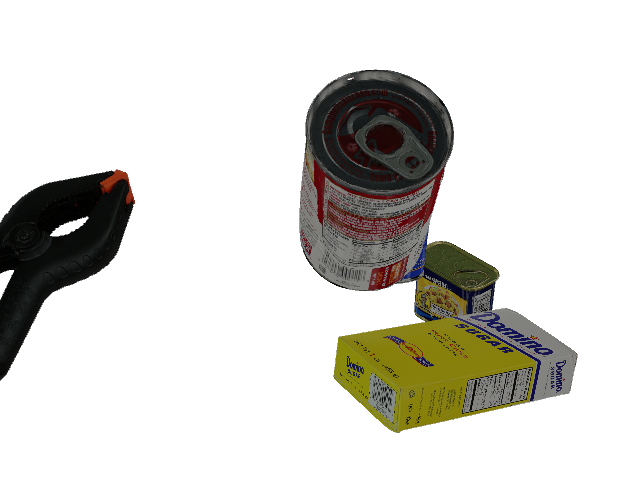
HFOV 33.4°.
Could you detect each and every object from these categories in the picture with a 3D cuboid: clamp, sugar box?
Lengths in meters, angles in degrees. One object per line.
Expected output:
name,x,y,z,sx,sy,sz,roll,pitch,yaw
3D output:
clamp,-0.196,0.008,0.684,0.120,0.039,0.171,30,54,17
sugar box,0.110,0.100,0.862,0.175,0.048,0.093,-10,27,-29

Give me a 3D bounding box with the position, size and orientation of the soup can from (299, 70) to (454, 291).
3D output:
soup can,0.024,-0.026,0.526,0.068,0.068,0.102,0,-29,-3

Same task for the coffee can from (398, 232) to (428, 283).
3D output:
coffee can,0.055,-0.041,1.003,0.103,0.140,0.103,5,15,-2

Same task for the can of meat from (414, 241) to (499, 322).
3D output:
can of meat,0.157,0.062,1.257,0.057,0.084,0.102,-24,39,-34
